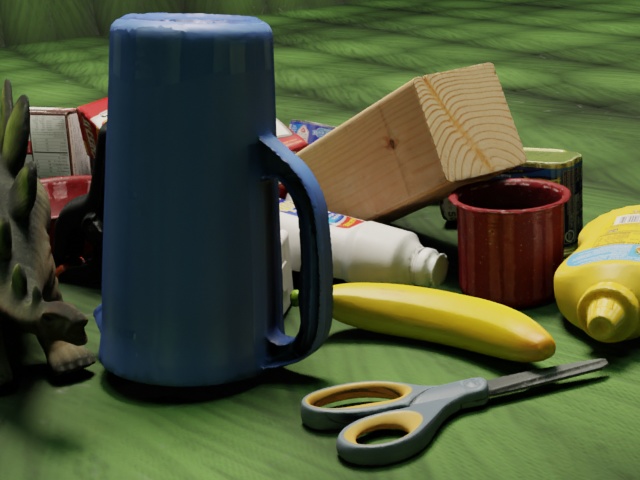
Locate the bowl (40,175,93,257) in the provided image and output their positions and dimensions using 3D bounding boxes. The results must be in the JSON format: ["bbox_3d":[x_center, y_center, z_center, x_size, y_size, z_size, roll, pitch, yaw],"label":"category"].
[{"bbox_3d":[-0.262,-0.018,1.044,0.162,0.055,0.162,-4,18,1],"label":"bowl"}]

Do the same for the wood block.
[{"bbox_3d":[0.071,-0.072,0.942,0.090,0.091,0.206,-16,-5,-32],"label":"wood block"}]

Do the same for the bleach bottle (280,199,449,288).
[{"bbox_3d":[-0.006,0.001,0.911,0.251,0.068,0.102,12,8,31],"label":"bleach bottle"}]

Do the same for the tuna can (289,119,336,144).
[{"bbox_3d":[0.002,-0.119,1.280,0.086,0.034,0.086,12,1,-1],"label":"tuna can"}]

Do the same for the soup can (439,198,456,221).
[{"bbox_3d":[0.170,-0.051,1.021,0.102,0.068,0.068,1,19,18],"label":"soup can"}]

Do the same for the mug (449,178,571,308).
[{"bbox_3d":[0.148,-0.001,0.848,0.093,0.081,0.117,-5,18,-3],"label":"mug"}]

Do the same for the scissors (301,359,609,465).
[{"bbox_3d":[0.089,0.102,0.649,0.201,0.016,0.096,-5,19,-1],"label":"scissors"}]

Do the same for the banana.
[{"bbox_3d":[0.078,0.058,0.752,0.198,0.037,0.069,7,16,30],"label":"banana"}]

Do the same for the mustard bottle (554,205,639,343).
[{"bbox_3d":[0.223,0.027,0.778,0.096,0.058,0.191,-1,17,27],"label":"mustard bottle"}]

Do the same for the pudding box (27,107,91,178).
[{"bbox_3d":[-0.301,-0.091,1.188,0.090,0.113,0.039,5,17,24],"label":"pudding box"}]

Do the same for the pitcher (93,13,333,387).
[{"bbox_3d":[-0.078,-0.029,0.729,0.149,0.243,0.145,-3,15,-17],"label":"pitcher"}]

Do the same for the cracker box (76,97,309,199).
[{"bbox_3d":[-0.134,-0.094,1.119,0.164,0.072,0.214,-23,40,-25],"label":"cracker box"}]

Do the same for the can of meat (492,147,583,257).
[{"bbox_3d":[0.182,-0.036,0.945,0.102,0.084,0.057,6,20,32],"label":"can of meat"}]

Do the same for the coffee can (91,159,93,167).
[{"bbox_3d":[-0.224,-0.124,1.289,0.103,0.103,0.140,-1,18,11],"label":"coffee can"}]

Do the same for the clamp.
[{"bbox_3d":[-0.175,-0.007,0.913,0.039,0.172,0.120,-17,64,-45],"label":"clamp"}]
